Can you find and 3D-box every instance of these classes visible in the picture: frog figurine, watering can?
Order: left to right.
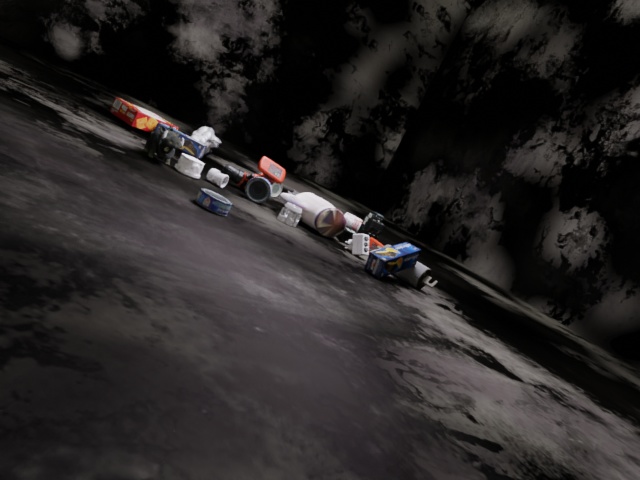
[{"bbox_3d":[-0.510,-0.417,2.153,0.137,0.123,0.160,-7,-2,32],"label":"frog figurine"},{"bbox_3d":[0.005,-0.090,1.796,0.227,0.103,0.346,35,11,36],"label":"watering can"}]
